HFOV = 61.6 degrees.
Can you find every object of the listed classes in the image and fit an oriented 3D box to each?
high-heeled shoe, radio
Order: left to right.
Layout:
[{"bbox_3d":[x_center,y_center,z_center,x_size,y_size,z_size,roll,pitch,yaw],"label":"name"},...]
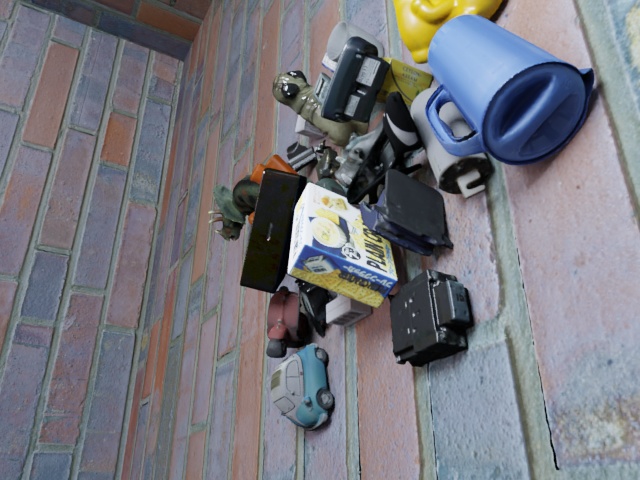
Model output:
[{"bbox_3d":[-0.087,-0.023,1.042,0.131,0.073,0.229,-59,-17,-79],"label":"radio"},{"bbox_3d":[0.085,-0.136,0.850,0.145,0.248,0.086,-22,61,8],"label":"high-heeled shoe"}]

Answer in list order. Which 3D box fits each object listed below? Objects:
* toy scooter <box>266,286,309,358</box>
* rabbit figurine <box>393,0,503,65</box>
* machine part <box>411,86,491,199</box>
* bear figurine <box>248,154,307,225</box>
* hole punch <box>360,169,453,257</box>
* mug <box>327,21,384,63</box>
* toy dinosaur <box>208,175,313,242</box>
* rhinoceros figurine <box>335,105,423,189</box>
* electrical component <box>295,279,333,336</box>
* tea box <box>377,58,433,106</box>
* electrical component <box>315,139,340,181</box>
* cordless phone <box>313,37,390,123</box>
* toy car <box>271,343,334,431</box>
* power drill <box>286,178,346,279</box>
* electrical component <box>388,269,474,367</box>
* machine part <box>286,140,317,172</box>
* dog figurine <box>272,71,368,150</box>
[{"bbox_3d":[-0.067,0.158,1.090,0.184,0.075,0.135,9,-96,-80],"label":"toy scooter"},{"bbox_3d":[0.211,-0.364,0.853,0.173,0.121,0.162,-17,64,39],"label":"rabbit figurine"},{"bbox_3d":[0.193,-0.153,0.814,0.079,0.079,0.243,-51,36,40],"label":"machine part"},{"bbox_3d":[-0.113,-0.069,1.185,0.195,0.132,0.120,-52,-1,33],"label":"bear figurine"},{"bbox_3d":[0.125,-0.029,0.834,0.092,0.142,0.116,-47,25,41],"label":"hole punch"},{"bbox_3d":[0.081,-0.390,1.117,0.081,0.107,0.109,-47,43,46],"label":"mug"},{"bbox_3d":[-0.149,-0.109,1.332,0.405,0.192,0.131,-29,54,57],"label":"toy dinosaur"},{"bbox_3d":[0.104,-0.161,0.955,0.190,0.112,0.073,-44,42,34],"label":"rhinoceros figurine"},{"bbox_3d":[-0.002,0.130,1.076,0.075,0.048,0.119,25,139,66],"label":"electrical component"},{"bbox_3d":[0.120,-0.296,1.006,0.170,0.098,0.068,40,114,59],"label":"tea box"},{"bbox_3d":[0.011,-0.176,1.213,0.078,0.045,0.102,-47,38,42],"label":"electrical component"},{"bbox_3d":[0.039,-0.296,0.968,0.184,0.089,0.146,-118,45,-57],"label":"cordless phone"},{"bbox_3d":[-0.041,0.278,1.029,0.109,0.103,0.162,-42,44,47],"label":"toy car"},{"bbox_3d":[-0.002,-0.003,1.118,0.207,0.086,0.232,-56,31,41],"label":"power drill"},{"bbox_3d":[0.159,0.110,0.775,0.134,0.058,0.115,-44,43,48],"label":"electrical component"},{"bbox_3d":[-0.052,-0.207,1.337,0.084,0.039,0.139,-37,27,4],"label":"machine part"},{"bbox_3d":[-0.004,-0.272,1.131,0.121,0.190,0.172,-66,30,19],"label":"dog figurine"}]
